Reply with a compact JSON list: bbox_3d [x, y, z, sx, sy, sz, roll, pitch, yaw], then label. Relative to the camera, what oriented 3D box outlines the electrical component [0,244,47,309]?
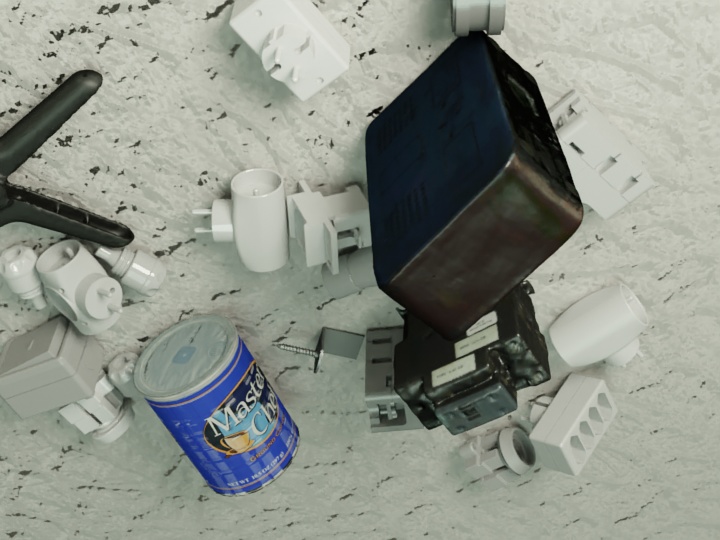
[{"bbox_3d":[-0.293,0.009,0.948,0.035,0.035,0.061,-10,130,9],"label":"electrical component"}]

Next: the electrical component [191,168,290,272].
[{"bbox_3d":[-0.101,-0.041,0.898,0.079,0.043,0.077,0,128,2],"label":"electrical component"}]

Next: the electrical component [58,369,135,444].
[{"bbox_3d":[-0.252,0.134,1.038,0.066,0.048,0.055,-30,114,22],"label":"electrical component"}]

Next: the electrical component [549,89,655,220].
[{"bbox_3d":[0.180,-0.088,0.850,0.089,0.050,0.056,37,120,-24],"label":"electrical component"}]

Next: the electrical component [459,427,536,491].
[{"bbox_3d":[0.140,0.185,1.068,0.055,0.048,0.066,-30,122,31],"label":"electrical component"}]

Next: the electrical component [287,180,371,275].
[{"bbox_3d":[-0.022,-0.039,0.883,0.064,0.081,0.042,-14,131,-16],"label":"electrical component"}]

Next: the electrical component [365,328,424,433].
[{"bbox_3d":[0.036,0.098,0.974,0.056,0.089,0.050,-6,128,6],"label":"electrical component"}]

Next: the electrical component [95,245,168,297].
[{"bbox_3d":[-0.201,-0.004,0.936,0.061,0.035,0.035,30,123,-16],"label":"electrical component"}]

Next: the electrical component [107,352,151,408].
[{"bbox_3d":[-0.212,0.108,1.023,0.035,0.035,0.061,-19,127,16],"label":"electrical component"}]

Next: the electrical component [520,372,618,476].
[{"bbox_3d":[0.188,0.141,1.020,0.076,0.083,0.047,10,141,45],"label":"electrical component"}]

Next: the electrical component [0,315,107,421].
[{"bbox_3d":[-0.295,0.090,0.994,0.096,0.061,0.061,-19,125,16],"label":"electrical component"}]

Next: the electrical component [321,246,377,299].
[{"bbox_3d":[0.000,0.000,0.930,0.065,0.044,0.044,-21,125,23],"label":"electrical component"}]

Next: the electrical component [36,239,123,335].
[{"bbox_3d":[-0.233,0.020,0.932,0.079,0.044,0.077,18,144,42],"label":"electrical component"}]

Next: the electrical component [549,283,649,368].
[{"bbox_3d":[0.225,0.061,0.969,0.077,0.043,0.079,-35,119,25],"label":"electrical component"}]

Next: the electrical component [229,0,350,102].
[{"bbox_3d":[-0.051,-0.162,0.782,0.047,0.075,0.083,-32,121,24],"label":"electrical component"}]
